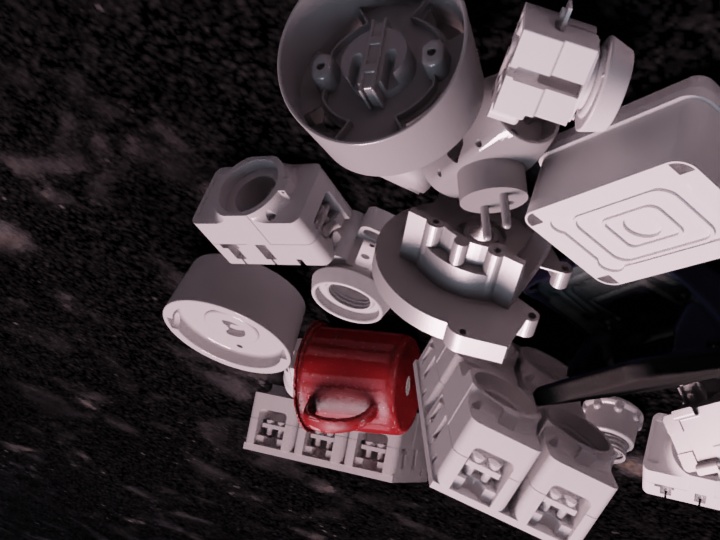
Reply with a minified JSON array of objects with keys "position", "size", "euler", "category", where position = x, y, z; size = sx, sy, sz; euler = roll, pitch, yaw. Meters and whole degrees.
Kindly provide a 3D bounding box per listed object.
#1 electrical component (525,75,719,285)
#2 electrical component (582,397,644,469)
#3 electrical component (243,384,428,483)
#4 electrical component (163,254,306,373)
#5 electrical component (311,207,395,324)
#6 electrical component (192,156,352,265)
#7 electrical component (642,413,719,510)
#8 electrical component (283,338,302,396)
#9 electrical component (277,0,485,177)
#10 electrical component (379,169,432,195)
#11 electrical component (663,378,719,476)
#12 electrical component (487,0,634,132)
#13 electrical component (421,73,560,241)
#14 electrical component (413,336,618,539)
[{"position":[0.153,-0.044,0.564],"size":[0.078,0.057,0.113],"euler":[35,149,-25],"category":"electrical component"},{"position":[0.192,0.132,0.837],"size":[0.048,0.062,0.048],"euler":[17,151,9],"category":"electrical component"},{"position":[-0.017,0.149,0.989],"size":[0.150,0.061,0.089],"euler":[8,174,25],"category":"electrical component"},{"position":[-0.095,0.029,0.859],"size":[0.108,0.060,0.108],"euler":[17,151,9],"category":"electrical component"},{"position":[0.000,0.000,0.746],"size":[0.058,0.057,0.078],"euler":[24,152,-4],"category":"electrical component"},{"position":[-0.061,-0.040,0.726],"size":[0.089,0.050,0.055],"euler":[1,146,33],"category":"electrical component"},{"position":[0.267,0.148,0.827],"size":[0.089,0.050,0.055],"euler":[10,150,20],"category":"electrical component"},{"position":[-0.050,0.087,0.952],"size":[0.040,0.040,0.046],"euler":[13,144,16],"category":"electrical component"},{"position":[0.011,-0.099,0.530],"size":[0.099,0.099,0.064],"euler":[6,154,27],"category":"electrical component"},{"position":[0.022,-0.069,0.631],"size":[0.046,0.040,0.040],"euler":[25,152,-18],"category":"electrical component"},{"position":[0.263,0.091,0.688],"size":[0.121,0.063,0.078],"euler":[-27,84,46],"category":"electrical component"},{"position":[0.099,-0.095,0.520],"size":[0.055,0.048,0.066],"euler":[18,124,-2],"category":"electrical component"},{"position":[0.070,-0.056,0.581],"size":[0.043,0.079,0.077],"euler":[6,159,-26],"category":"electrical component"},{"position":[0.102,0.099,0.738],"size":[0.105,0.060,0.186],"euler":[26,-164,-9],"category":"electrical component"}]
